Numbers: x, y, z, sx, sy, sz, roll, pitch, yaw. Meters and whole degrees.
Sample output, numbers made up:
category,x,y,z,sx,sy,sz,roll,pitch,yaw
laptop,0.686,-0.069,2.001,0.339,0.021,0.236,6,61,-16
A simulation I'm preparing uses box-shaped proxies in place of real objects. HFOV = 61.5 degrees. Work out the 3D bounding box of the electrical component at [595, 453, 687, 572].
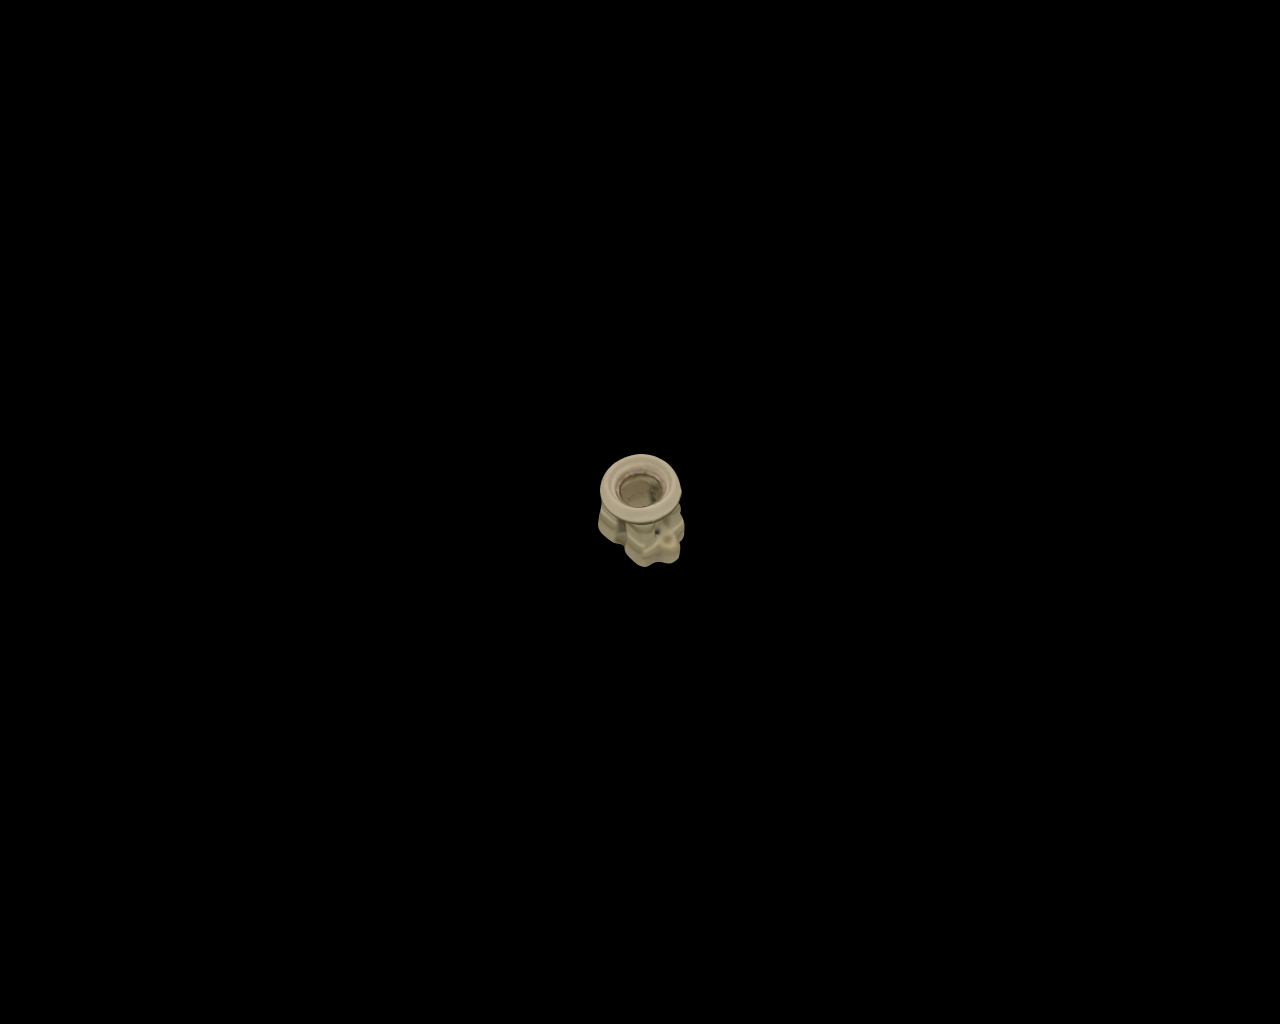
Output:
category,x,y,z,sx,sy,sz,roll,pitch,yaw
electrical component,0.001,-0.003,0.650,0.048,0.055,0.066,-39,63,-25
